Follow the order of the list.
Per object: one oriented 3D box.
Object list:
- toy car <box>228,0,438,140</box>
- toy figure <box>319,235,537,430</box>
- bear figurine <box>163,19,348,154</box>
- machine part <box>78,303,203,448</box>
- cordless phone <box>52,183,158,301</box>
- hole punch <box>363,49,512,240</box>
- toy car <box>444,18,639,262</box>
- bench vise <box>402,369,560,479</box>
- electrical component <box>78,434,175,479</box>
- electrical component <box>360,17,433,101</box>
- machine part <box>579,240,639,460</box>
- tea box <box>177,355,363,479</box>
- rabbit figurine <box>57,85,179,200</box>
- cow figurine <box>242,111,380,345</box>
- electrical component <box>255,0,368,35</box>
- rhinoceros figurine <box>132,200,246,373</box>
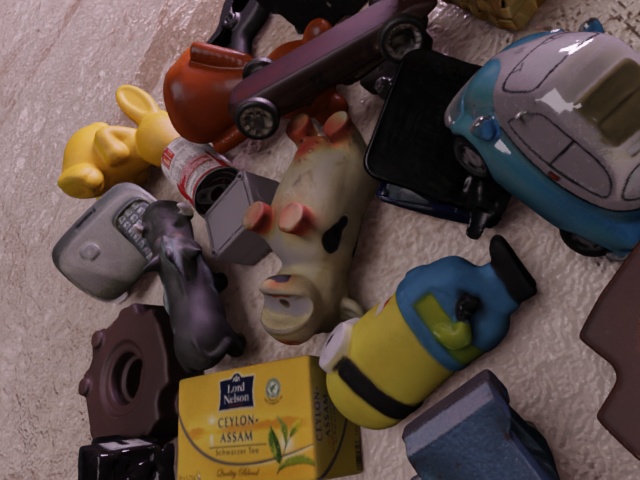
[{"bbox_3d":[0.008,-0.153,0.467,0.202,0.053,0.089,-23,37,18],"label":"toy car"},{"bbox_3d":[0.076,0.072,0.400,0.180,0.082,0.089,-37,57,22],"label":"toy figure"},{"bbox_3d":[-0.067,-0.171,0.591,0.196,0.120,0.132,-12,22,11],"label":"bear figurine"},{"bbox_3d":[-0.212,0.162,0.630,0.179,0.056,0.179,-13,69,35],"label":"machine part"},{"bbox_3d":[-0.223,0.033,0.661,0.146,0.088,0.184,-46,66,-3],"label":"cordless phone"},{"bbox_3d":[0.105,-0.073,0.430,0.116,0.092,0.142,21,82,11],"label":"hole punch"},{"bbox_3d":[0.158,-0.067,0.328,0.109,0.103,0.162,-41,75,1],"label":"toy car"},{"bbox_3d":[0.136,0.193,0.270,0.129,0.223,0.240,-40,85,4],"label":"bench vise"},{"bbox_3d":[-0.195,0.218,0.520,0.119,0.075,0.047,-19,70,49],"label":"electrical component"},{"bbox_3d":[0.073,-0.176,0.505,0.078,0.045,0.102,13,84,40],"label":"electrical component"},{"bbox_3d":[0.255,0.054,0.252,0.201,0.087,0.201,39,101,40],"label":"machine part"},{"bbox_3d":[-0.051,0.165,0.485,0.170,0.068,0.098,-21,64,35],"label":"tea box"},{"bbox_3d":[-0.245,-0.123,0.733,0.173,0.121,0.162,-12,58,22],"label":"rabbit figurine"},{"bbox_3d":[-0.001,-0.001,0.476,0.086,0.127,0.195,1,62,42],"label":"cow figurine"},{"bbox_3d":[0.000,-0.283,0.555,0.134,0.115,0.058,-41,56,25],"label":"electrical component"},{"bbox_3d":[-0.142,0.047,0.559,0.073,0.112,0.190,-23,65,0],"label":"rhinoceros figurine"}]
